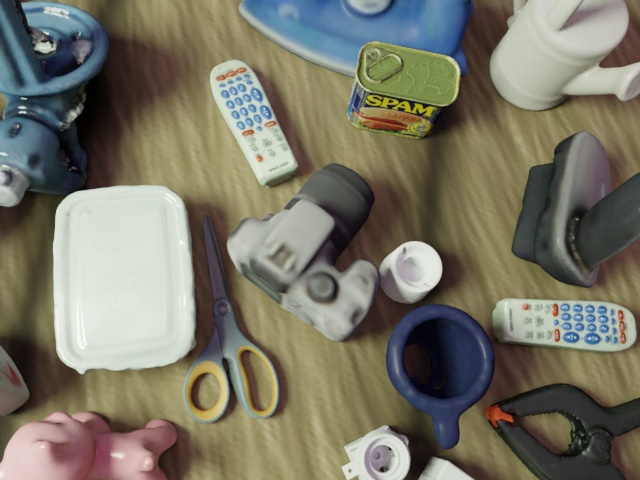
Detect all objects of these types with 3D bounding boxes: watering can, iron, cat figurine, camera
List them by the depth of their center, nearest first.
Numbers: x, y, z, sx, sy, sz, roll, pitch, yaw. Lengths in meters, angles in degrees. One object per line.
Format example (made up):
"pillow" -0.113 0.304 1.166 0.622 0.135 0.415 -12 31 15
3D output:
"cat figurine" -0.187 0.173 0.453 0.128 0.117 0.067 5 74 -5
"camera" 0.005 0.002 0.532 0.143 0.101 0.137 37 74 5
"watering can" 0.259 -0.215 0.573 0.173 0.194 0.101 37 74 5
"iron" 0.042 -0.252 0.586 0.258 0.141 0.119 9 73 -4

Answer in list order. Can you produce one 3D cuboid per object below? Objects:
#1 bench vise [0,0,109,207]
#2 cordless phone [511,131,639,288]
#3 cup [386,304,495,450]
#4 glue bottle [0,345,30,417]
"bench vise" -0.240 -0.142 0.482 0.121 0.219 0.207 -12 76 -9
"cordless phone" 0.263 -0.043 0.530 0.094 0.185 0.148 14 73 -2
"cup" 0.099 0.122 0.512 0.092 0.095 0.118 -2 75 -7
"glue bottle" -0.282 0.099 0.435 0.037 0.173 0.078 -40 82 -15
